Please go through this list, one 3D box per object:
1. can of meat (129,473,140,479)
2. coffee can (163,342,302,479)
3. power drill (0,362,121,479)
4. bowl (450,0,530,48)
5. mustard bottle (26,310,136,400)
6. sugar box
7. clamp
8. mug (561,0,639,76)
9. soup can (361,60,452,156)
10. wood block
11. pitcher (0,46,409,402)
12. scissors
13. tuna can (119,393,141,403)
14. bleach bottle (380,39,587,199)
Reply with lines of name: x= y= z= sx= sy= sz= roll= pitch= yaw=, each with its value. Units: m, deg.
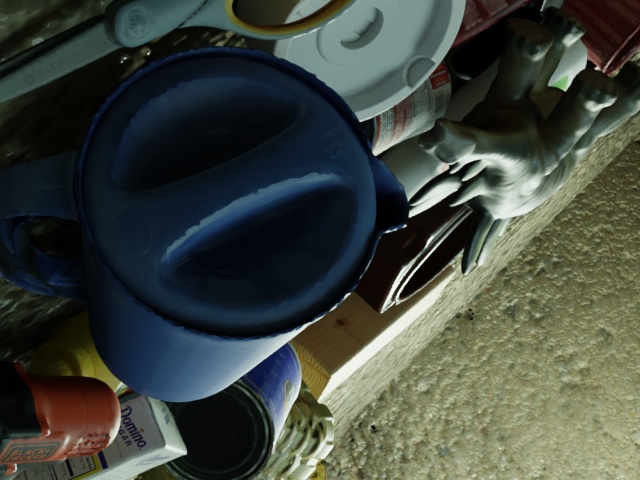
can of meat: x=-0.187 y=0.186 z=0.909 sx=0.102 sy=0.057 sz=0.084 roll=-36 pitch=167 yaw=-31
coffee can: x=-0.076 y=0.136 z=0.908 sx=0.103 sy=0.103 sz=0.140 roll=-48 pitch=-177 yaw=15
power drill: x=-0.225 y=0.139 z=0.588 sx=0.188 sy=0.057 sz=0.184 roll=-45 pitch=148 yaw=24
bowl: x=0.101 y=-0.177 z=0.616 sx=0.162 sy=0.055 sz=0.162 roll=-33 pitch=171 yaw=-6
mustard bottle: x=-0.130 y=0.072 z=0.719 sx=0.096 sy=0.058 sz=0.191 roll=-44 pitch=168 yaw=24
sugar box: x=-0.186 y=0.162 z=0.740 sx=0.176 sy=0.048 sz=0.093 roll=-25 pitch=166 yaw=-5
clamp: x=0.159 y=-0.176 z=0.874 sx=0.120 sy=0.039 sz=0.171 roll=-47 pitch=167 yaw=12
mug: x=0.263 y=-0.206 z=1.000 sx=0.093 sy=0.081 sz=0.117 roll=-38 pitch=166 yaw=-26
soup can: x=0.034 y=-0.090 z=0.693 sx=0.102 sy=0.068 sz=0.069 roll=-30 pitch=161 yaw=-49
wood block: x=0.045 y=0.079 z=1.209 sx=0.205 sy=0.091 sz=0.090 roll=-37 pitch=165 yaw=-29
pitcher: x=-0.073 y=0.012 z=0.553 sx=0.144 sy=0.149 sz=0.243 roll=-47 pitch=178 yaw=-23
scissors: x=-0.069 y=-0.106 z=0.416 sx=0.201 sy=0.016 sz=0.096 roll=-16 pitch=121 yaw=-24
tuna can: x=-0.167 y=0.125 z=0.824 sx=0.086 sy=0.034 sz=0.086 roll=-42 pitch=167 yaw=-12
bleach bottle: x=0.131 y=-0.100 z=0.979 sx=0.250 sy=0.068 sz=0.102 roll=-40 pitch=166 yaw=-11
